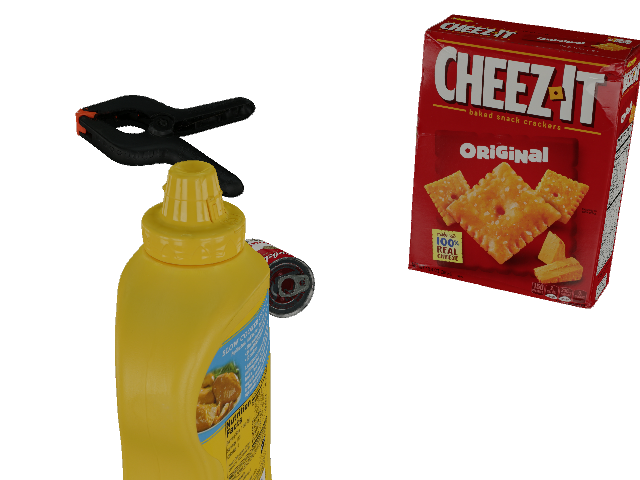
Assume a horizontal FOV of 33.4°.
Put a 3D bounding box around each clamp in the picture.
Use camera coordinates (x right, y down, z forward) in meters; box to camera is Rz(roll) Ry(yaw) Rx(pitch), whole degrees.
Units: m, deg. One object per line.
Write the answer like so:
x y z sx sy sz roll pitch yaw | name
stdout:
-0.143 -0.107 1.019 0.171 0.120 0.039 17 -45 -1 | clamp

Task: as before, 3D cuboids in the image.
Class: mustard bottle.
-0.052 0.058 0.452 0.058 0.192 0.096 11 27 17 | mustard bottle

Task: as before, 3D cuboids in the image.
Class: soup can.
-0.058 0.040 1.190 0.068 0.068 0.102 0 12 -27 | soup can

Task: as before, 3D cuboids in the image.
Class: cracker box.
0.163 -0.064 0.874 0.164 0.214 0.072 13 28 24 | cracker box
